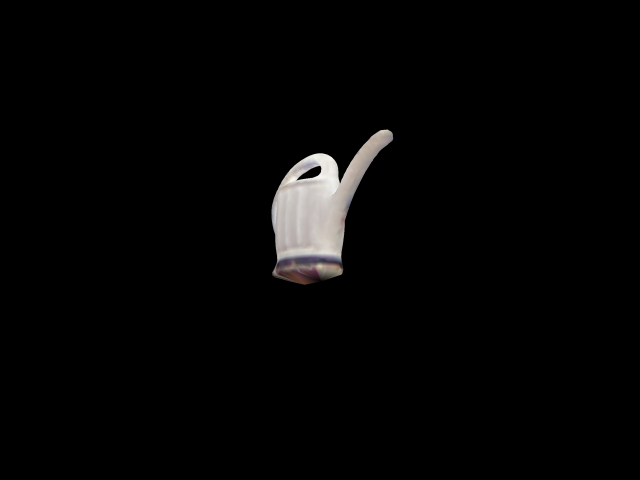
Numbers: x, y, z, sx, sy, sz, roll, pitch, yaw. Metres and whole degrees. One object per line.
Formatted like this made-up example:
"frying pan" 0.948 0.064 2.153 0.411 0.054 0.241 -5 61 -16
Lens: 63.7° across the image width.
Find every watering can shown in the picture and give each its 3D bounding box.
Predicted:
"watering can" 0.003 -0.043 0.850 0.104 0.227 0.345 7 -13 -31
